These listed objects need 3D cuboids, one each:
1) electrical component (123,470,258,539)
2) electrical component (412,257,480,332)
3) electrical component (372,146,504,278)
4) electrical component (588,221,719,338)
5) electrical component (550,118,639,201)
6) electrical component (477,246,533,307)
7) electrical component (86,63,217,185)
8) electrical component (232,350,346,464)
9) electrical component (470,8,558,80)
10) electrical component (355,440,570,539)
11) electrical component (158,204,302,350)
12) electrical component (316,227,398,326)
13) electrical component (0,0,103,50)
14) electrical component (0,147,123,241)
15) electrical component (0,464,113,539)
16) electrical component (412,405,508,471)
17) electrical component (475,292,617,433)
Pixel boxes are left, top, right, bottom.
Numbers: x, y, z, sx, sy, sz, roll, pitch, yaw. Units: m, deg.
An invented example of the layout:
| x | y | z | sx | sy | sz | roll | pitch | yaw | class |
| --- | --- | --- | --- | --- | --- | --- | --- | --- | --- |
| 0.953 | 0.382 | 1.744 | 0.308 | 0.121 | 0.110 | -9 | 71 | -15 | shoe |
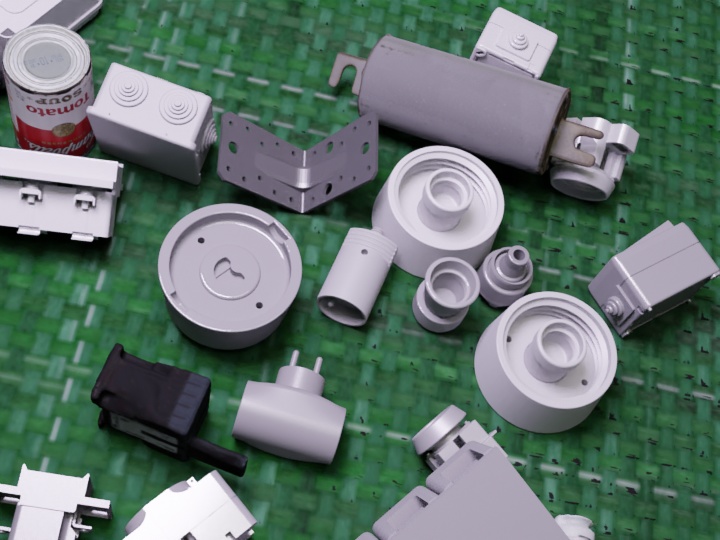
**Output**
| x | y | z | sx | sy | sz | roll | pitch | yaw | class |
| --- | --- | --- | --- | --- | --- | --- | --- | --- | --- |
| -0.125 | 0.186 | 0.749 | 0.089 | 0.050 | 0.055 | -36 | 75 | -24 | electrical component |
| 0.068 | 0.021 | 0.865 | 0.045 | 0.055 | 0.045 | 4 | 63 | -9 | electrical component |
| 0.068 | -0.053 | 0.899 | 0.108 | 0.060 | 0.108 | 4 | 63 | -9 | electrical component |
| 0.238 | 0.008 | 0.900 | 0.096 | 0.061 | 0.061 | -24 | 71 | -21 | electrical component |
| 0.199 | -0.096 | 0.942 | 0.058 | 0.078 | 0.057 | 26 | 77 | -41 | electrical component |
| 0.121 | 0.002 | 0.881 | 0.043 | 0.062 | 0.043 | 4 | 63 | -9 | electrical component |
| -0.165 | -0.117 | 0.866 | 0.100 | 0.099 | 0.048 | 20 | 75 | -1 | electrical component |
| -0.049 | 0.098 | 0.811 | 0.077 | 0.043 | 0.079 | 16 | 62 | -2 | electrical component |
| 0.132 | -0.186 | 0.956 | 0.062 | 0.096 | 0.061 | 26 | 62 | 2 | electrical component |
| 0.057 | 0.201 | 0.747 | 0.150 | 0.062 | 0.089 | -39 | 95 | -11 | electrical component |
| -0.102 | 0.010 | 0.835 | 0.108 | 0.060 | 0.108 | 4 | 63 | -8 | electrical component |
| 0.000 | 0.000 | 0.869 | 0.043 | 0.043 | 0.081 | 24 | 62 | 1 | electrical component |
| -0.285 | -0.230 | 0.921 | 0.078 | 0.057 | 0.113 | 38 | 64 | 8 | electrical component |
| -0.251 | -0.059 | 0.835 | 0.121 | 0.079 | 0.063 | 7 | 92 | -7 | electrical component |
| -0.216 | 0.173 | 0.744 | 0.081 | 0.042 | 0.063 | 10 | 66 | -5 | electrical component |
| 0.073 | 0.136 | 0.816 | 0.066 | 0.048 | 0.055 | -38 | 84 | -24 | electrical component |
| 0.151 | 0.069 | 0.854 | 0.108 | 0.060 | 0.108 | 4 | 63 | -9 | electrical component |
